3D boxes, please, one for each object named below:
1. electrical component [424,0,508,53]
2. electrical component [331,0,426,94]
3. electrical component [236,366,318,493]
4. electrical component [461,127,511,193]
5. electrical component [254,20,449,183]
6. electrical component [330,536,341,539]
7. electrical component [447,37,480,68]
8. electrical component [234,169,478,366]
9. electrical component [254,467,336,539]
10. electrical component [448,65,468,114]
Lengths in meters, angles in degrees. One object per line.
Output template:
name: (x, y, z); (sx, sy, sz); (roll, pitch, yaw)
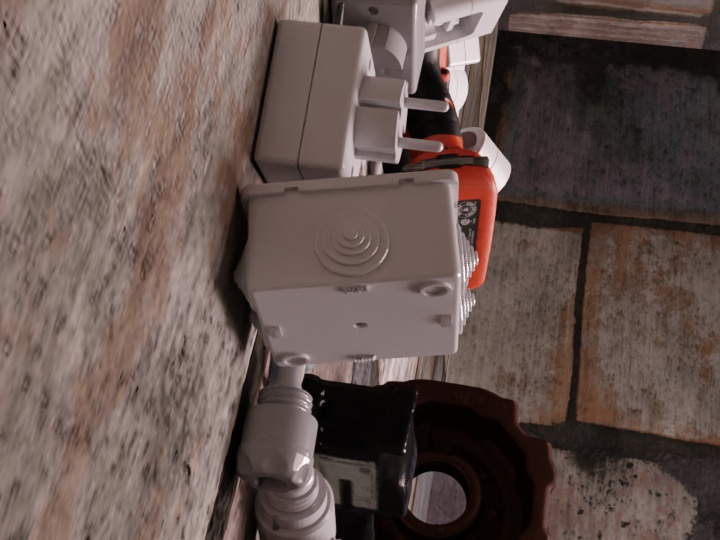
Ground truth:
electrical component: (0.049, -0.185, 0.643); (0.050, 0.056, 0.089); (116, -47, -72)
electrical component: (0.008, -0.123, 0.593); (0.065, 0.047, 0.076); (88, 12, -52)
electrical component: (-0.036, 0.069, 0.495); (0.035, 0.035, 0.061); (85, 12, -59)
electrical component: (0.069, -0.036, 0.836); (0.138, 0.052, 0.073); (-51, 121, -11)
electrical component: (0.000, -0.067, 0.472); (0.047, 0.077, 0.065); (68, 30, -75)
electrical component: (-0.011, 0.180, 0.532); (0.096, 0.061, 0.061); (-46, 163, -12)
electrical component: (0.043, -0.187, 0.779); (0.076, 0.047, 0.083); (-19, 108, -43)
electrical component: (-0.001, 0.003, 0.459); (0.099, 0.100, 0.048); (82, 4, -63)
electrical component: (-0.033, 0.116, 0.538); (0.078, 0.040, 0.040); (89, 11, -48)
electrical component: (0.047, -0.146, 0.856); (0.074, 0.052, 0.138); (-12, 112, -54)
